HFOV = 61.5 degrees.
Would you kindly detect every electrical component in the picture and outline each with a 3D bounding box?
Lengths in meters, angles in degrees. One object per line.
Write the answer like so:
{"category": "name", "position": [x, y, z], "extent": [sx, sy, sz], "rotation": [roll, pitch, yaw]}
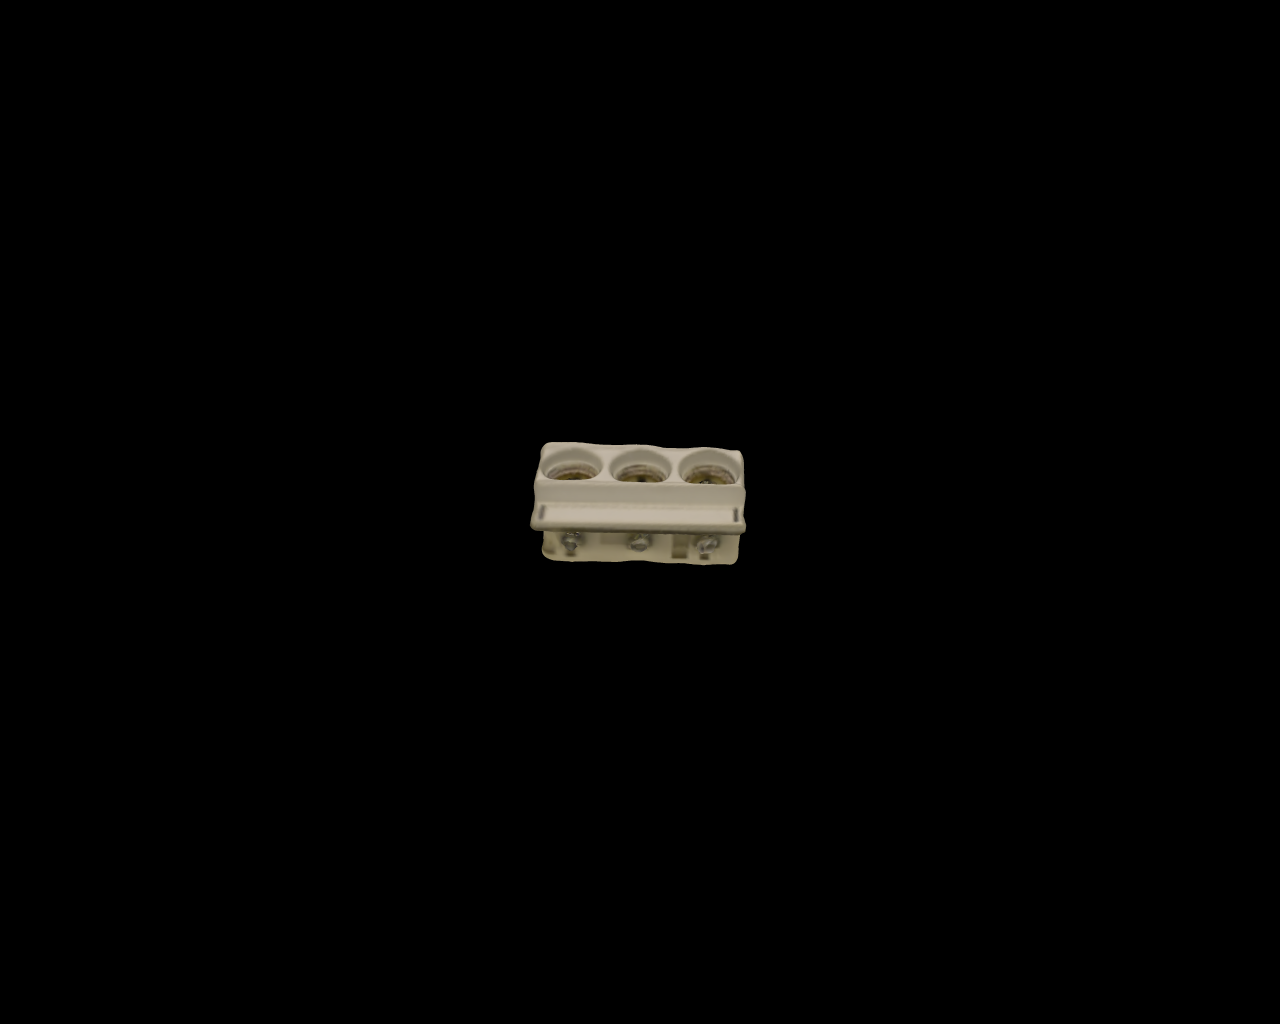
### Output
{"category": "electrical component", "position": [0.001, -0.003, 0.650], "extent": [0.121, 0.063, 0.079], "rotation": [2, 36, 2]}
